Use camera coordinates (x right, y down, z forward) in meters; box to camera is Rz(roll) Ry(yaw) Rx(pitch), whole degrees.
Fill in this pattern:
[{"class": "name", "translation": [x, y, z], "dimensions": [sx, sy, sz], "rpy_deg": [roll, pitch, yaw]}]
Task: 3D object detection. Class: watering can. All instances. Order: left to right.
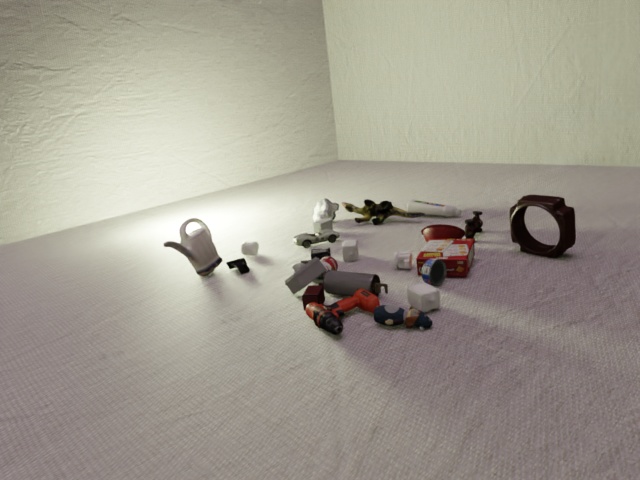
[{"class": "watering can", "translation": [-0.475, 0.038, 1.946], "dimensions": [0.103, 0.222, 0.353], "rpy_deg": [-23, 13, 16]}]

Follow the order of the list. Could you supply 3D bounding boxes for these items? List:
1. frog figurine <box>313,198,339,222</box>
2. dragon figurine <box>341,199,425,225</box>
[{"class": "frog figurine", "translation": [0.008, -0.126, 2.500], "dimensions": [0.162, 0.123, 0.135], "rpy_deg": [-34, -4, -42]}, {"class": "dragon figurine", "translation": [0.300, -0.144, 2.486], "dimensions": [0.410, 0.121, 0.244], "rpy_deg": [7, 10, 11]}]
